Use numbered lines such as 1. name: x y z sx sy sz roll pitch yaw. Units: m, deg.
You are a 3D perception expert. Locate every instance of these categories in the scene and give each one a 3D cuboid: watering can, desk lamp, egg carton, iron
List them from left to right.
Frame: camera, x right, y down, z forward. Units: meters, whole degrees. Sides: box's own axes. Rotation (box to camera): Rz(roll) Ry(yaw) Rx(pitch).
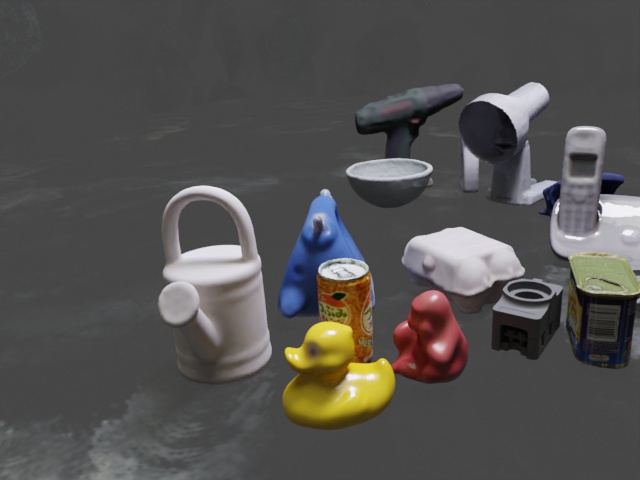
1. watering can: -0.107 0.042 0.581 0.101 0.194 0.172 -8 20 -10
2. iron: 0.007 0.003 0.745 0.118 0.141 0.258 -3 20 3
3. egg carton: 0.177 0.034 0.729 0.107 0.069 0.150 -14 22 -24
4. desk lamp: 0.356 -0.175 1.057 0.204 0.214 0.117 -20 25 -36

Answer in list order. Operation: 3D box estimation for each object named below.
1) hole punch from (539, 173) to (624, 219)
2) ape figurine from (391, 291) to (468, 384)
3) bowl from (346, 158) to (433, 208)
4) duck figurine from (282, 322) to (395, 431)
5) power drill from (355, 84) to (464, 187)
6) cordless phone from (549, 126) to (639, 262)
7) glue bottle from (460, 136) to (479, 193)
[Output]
1. hole punch: 0.429 -0.075 0.948 0.108 0.091 0.101 -4 20 1
2. ape figurine: 0.106 0.091 0.554 0.076 0.092 0.077 -5 20 -3
3. bowl: 0.136 -0.106 1.115 0.167 0.075 0.167 -4 20 2
4. duck figurine: 0.015 0.115 0.517 0.104 0.086 0.077 -6 20 -5
5. power drill: 0.191 -0.217 1.214 0.229 0.208 0.075 -6 20 -4
6. cordless phone: 0.392 -0.059 0.773 0.147 0.185 0.094 4 22 22
7. glue bottle: 0.305 -0.187 1.160 0.037 0.173 0.078 -1 20 9
